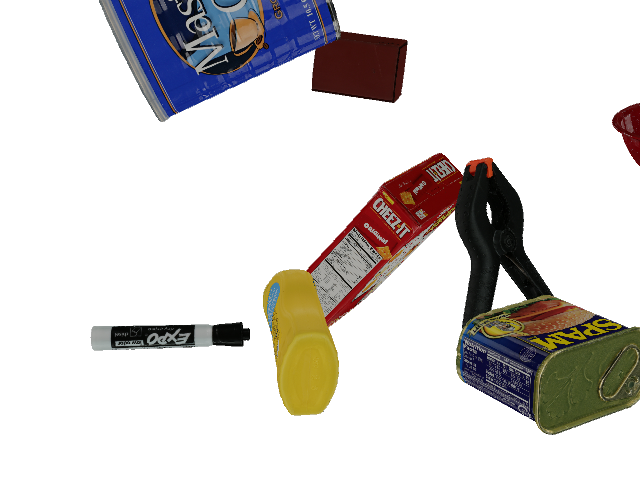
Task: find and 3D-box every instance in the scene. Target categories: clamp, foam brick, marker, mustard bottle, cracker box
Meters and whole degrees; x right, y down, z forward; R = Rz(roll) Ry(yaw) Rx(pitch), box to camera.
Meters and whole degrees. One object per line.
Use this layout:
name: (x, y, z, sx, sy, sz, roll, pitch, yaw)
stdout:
clamp: (0.160, 0.011, 1.009, 0.039, 0.171, 0.120, -14, 9, 47)
foam brick: (0.035, -0.158, 0.964, 0.078, 0.051, 0.053, 10, 19, 10)
marker: (-0.115, 0.074, 0.821, 0.121, 0.020, 0.020, -2, 0, 0)
mustard bottle: (-0.025, 0.084, 1.076, 0.058, 0.096, 0.191, -3, 28, -9)
cracker box: (0.067, 0.002, 1.274, 0.214, 0.072, 0.163, -48, -9, 34)

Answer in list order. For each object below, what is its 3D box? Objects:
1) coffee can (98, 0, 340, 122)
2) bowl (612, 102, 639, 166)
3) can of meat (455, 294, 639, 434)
coffee can: (-0.070, -0.158, 0.743, 0.140, 0.103, 0.103, -25, 1, -2)
bowl: (0.349, -0.086, 0.971, 0.162, 0.055, 0.162, -5, 22, 2)
can of meat: (0.154, 0.078, 0.712, 0.101, 0.057, 0.084, -12, 21, -30)
